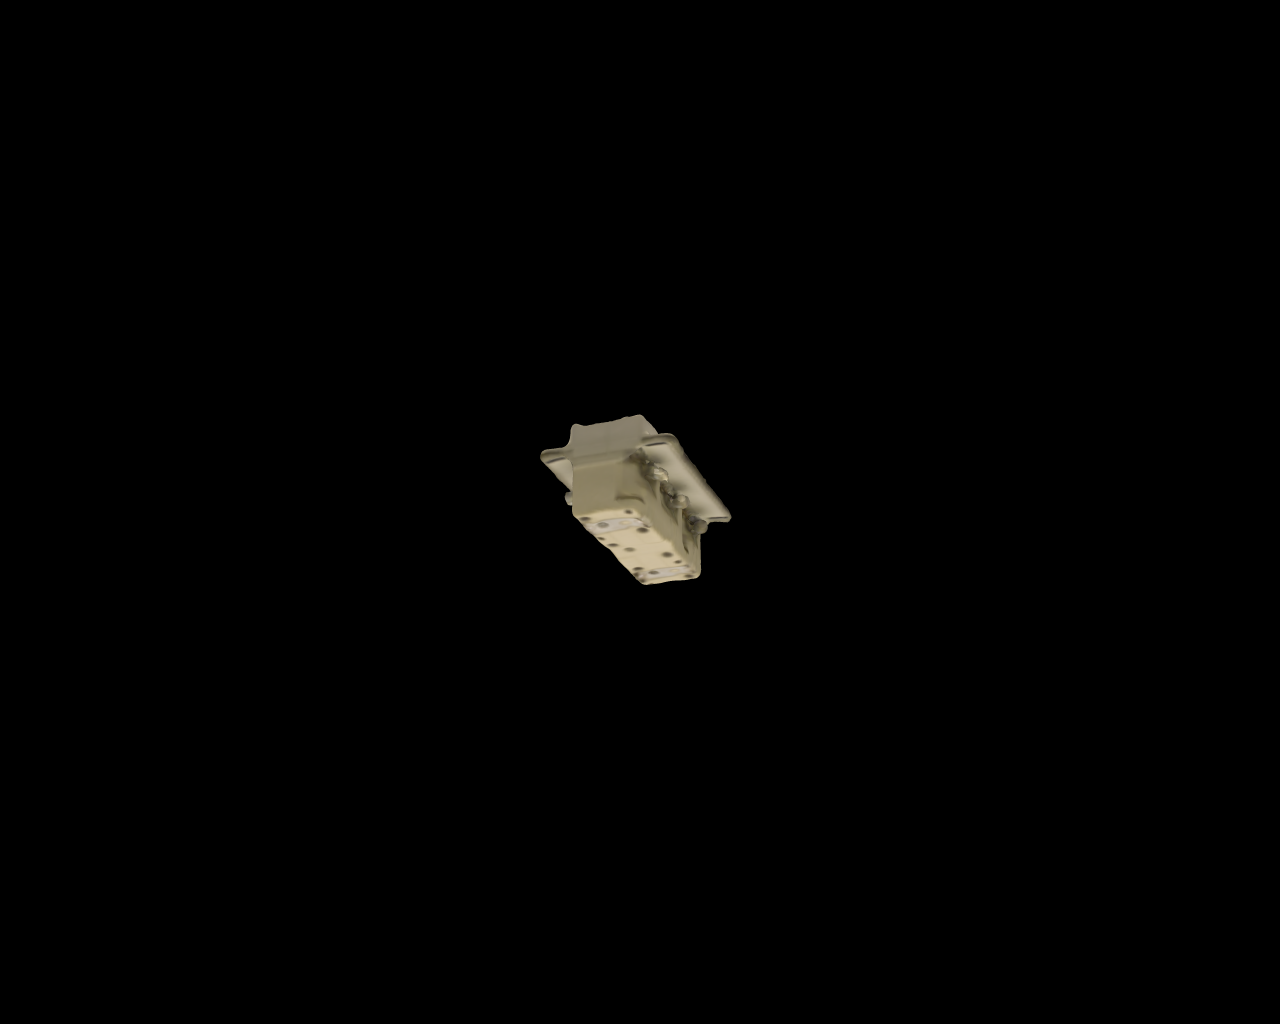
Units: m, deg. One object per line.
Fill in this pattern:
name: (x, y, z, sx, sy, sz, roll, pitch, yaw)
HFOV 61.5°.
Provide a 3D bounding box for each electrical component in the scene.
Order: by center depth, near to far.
electrical component: (0.001, -0.003, 0.650, 0.079, 0.063, 0.121, -8, -26, 18)
